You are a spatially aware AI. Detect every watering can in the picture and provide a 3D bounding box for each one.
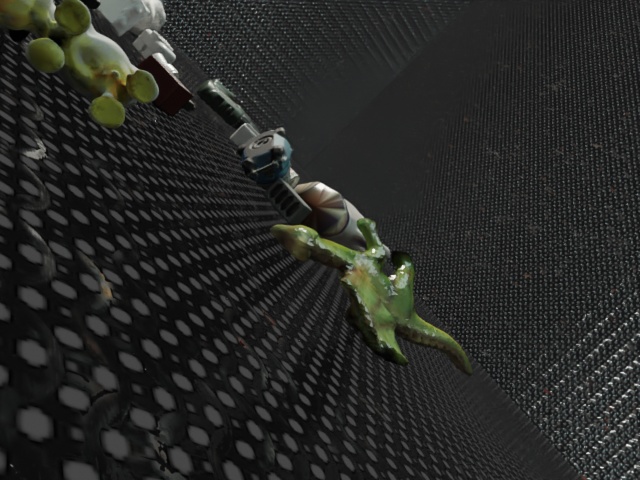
[{"bbox_3d":[0.003,-0.058,1.144,0.352,0.104,0.221,34,-1,33],"label":"watering can"}]

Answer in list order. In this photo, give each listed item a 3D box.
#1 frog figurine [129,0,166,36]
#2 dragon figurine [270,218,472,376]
[{"bbox_3d":[-0.469,-0.566,1.279,0.138,0.120,0.162,15,32,21],"label":"frog figurine"},{"bbox_3d":[0.093,0.108,0.763,0.410,0.120,0.246,44,23,-1],"label":"dragon figurine"}]
